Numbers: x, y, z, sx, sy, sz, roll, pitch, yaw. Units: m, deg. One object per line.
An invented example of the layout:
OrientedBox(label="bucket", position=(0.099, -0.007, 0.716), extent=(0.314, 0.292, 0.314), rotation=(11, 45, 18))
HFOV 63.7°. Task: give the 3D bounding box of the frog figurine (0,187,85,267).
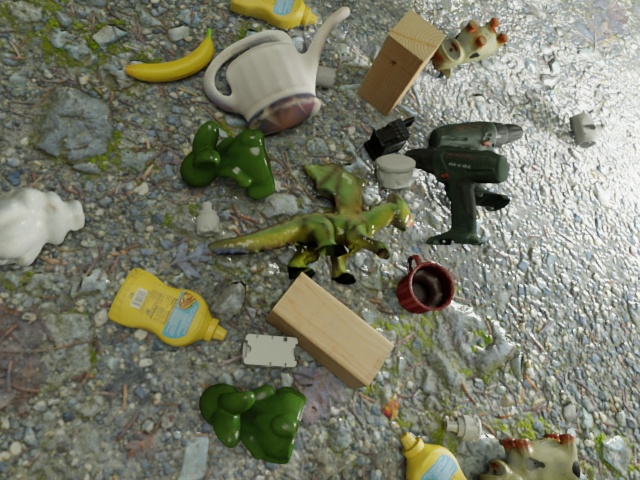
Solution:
OrientedBox(label="frog figurine", position=(-0.480, -0.020, 0.850), extent=(0.159, 0.124, 0.136), rotation=(8, 103, -21))

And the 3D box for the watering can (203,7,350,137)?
OrientedBox(label="watering can", position=(-0.065, -0.344, 1.057), extent=(0.348, 0.103, 0.227), rotation=(-23, 76, -2))

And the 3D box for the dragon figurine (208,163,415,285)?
OrientedBox(label="dragon figurine", position=(0.003, -0.051, 1.006), extent=(0.410, 0.119, 0.249), rotation=(9, 52, -13))
